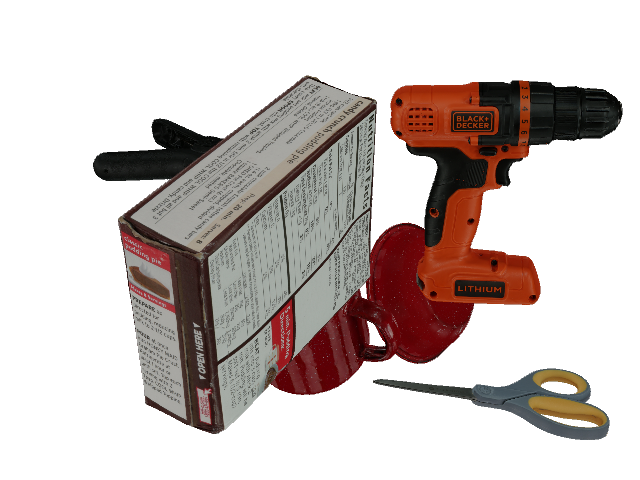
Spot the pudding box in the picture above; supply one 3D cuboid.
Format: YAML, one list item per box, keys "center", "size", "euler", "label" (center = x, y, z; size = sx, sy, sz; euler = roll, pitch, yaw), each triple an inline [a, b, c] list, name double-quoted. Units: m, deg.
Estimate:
- center: [-0.022, 0.004, 0.399]
  size: [0.039, 0.090, 0.113]
  euler: [21, 43, 25]
  label: "pudding box"

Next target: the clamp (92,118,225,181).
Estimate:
- center: [-0.108, -0.068, 0.932]
  size: [0.172, 0.039, 0.120]
  euler: [12, 33, 26]
  label: "clamp"

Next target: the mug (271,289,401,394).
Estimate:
- center: [-0.002, 0.050, 0.697]
  size: [0.117, 0.093, 0.081]
  euler: [12, -38, 23]
  label: "mug"

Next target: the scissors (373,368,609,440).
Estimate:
- center: [0.154, 0.128, 0.941]
  size: [0.202, 0.016, 0.096]
  euler: [15, 28, 13]
  label: "scissors"

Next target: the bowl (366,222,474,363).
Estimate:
- center: [0.124, 0.056, 1.196]
  size: [0.055, 0.162, 0.161]
  euler: [-12, -8, 43]
  label: "bowl"

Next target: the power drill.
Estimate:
- center: [0.150, -0.041, 0.887]
  size: [0.184, 0.188, 0.057]
  euler: [2, 21, 8]
  label: "power drill"
